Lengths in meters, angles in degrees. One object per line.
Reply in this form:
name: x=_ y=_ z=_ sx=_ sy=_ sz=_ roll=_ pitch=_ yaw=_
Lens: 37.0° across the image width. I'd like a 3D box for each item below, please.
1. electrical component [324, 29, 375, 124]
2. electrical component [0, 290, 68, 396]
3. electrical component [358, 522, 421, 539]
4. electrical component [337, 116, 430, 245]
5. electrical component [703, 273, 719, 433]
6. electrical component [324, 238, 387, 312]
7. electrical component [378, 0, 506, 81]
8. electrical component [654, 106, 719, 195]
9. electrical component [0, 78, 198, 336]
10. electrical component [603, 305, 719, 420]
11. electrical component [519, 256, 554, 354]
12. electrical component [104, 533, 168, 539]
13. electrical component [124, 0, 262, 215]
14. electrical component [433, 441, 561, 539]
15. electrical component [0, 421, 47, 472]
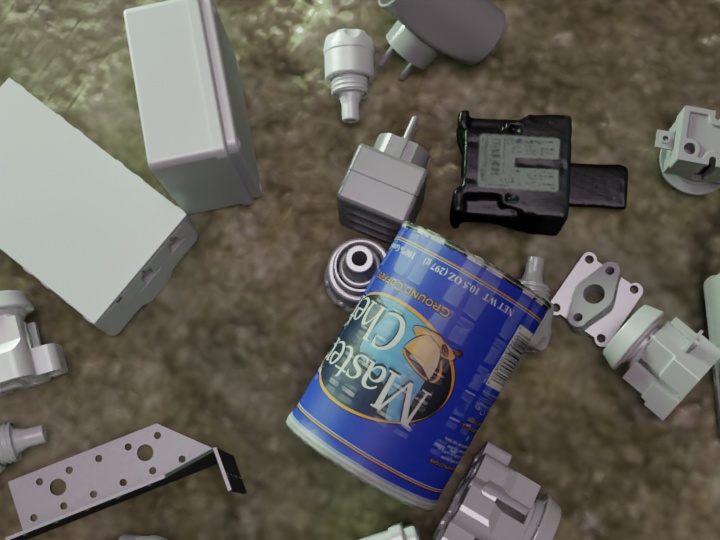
electrical component: x=-0.007 y=-0.131 z=0.733 sx=0.035 sy=0.035 sz=0.061 roll=-2 pitch=80 yaw=0
electrical component: x=-0.232 y=0.048 z=0.683 sx=0.078 sy=0.058 sz=0.057 roll=-17 pitch=80 yaw=-3
electrical component: x=0.022 y=0.204 z=0.617 sx=0.056 sy=0.108 sz=0.108 roll=-18 pitch=77 yaw=-1
electrical component: x=0.022 y=-0.063 z=0.701 sx=0.047 sy=0.065 sz=0.076 roll=23 pitch=78 yaw=6
electrical component: x=0.281 y=0.051 z=0.675 sx=0.109 sy=0.056 sz=0.108 roll=-2 pitch=77 yaw=0
electrical component: x=0.000 y=0.000 z=0.688 sx=0.048 sy=0.062 sz=0.048 roll=0 pitch=77 yaw=1
electrical component: x=0.044 y=-0.163 z=0.728 sx=0.077 sy=0.043 sz=0.079 roll=28 pitch=118 yaw=-27
electrical component: x=0.225 y=-0.077 z=0.706 sx=0.066 sy=0.055 sz=0.048 roll=11 pitch=78 yaw=3
electrical component: x=-0.192 y=-0.038 z=0.700 sx=0.150 sy=0.061 sz=0.089 roll=37 pitch=80 yaw=9
electrical component: x=0.188 y=0.055 z=0.677 sx=0.055 sy=0.066 sz=0.048 roll=42 pitch=46 yaw=17
electrical component: x=0.109 y=0.021 z=0.696 sx=0.035 sy=0.035 sz=0.061 roll=11 pitch=75 yaw=3
electrical component: x=-0.147 y=0.180 z=0.663 sx=0.061 sy=0.035 sz=0.035 roll=4 pitch=77 yaw=4
electrical component: x=-0.106 y=-0.103 z=0.690 sx=0.056 sy=0.108 sz=0.108 roll=-12 pitch=77 yaw=1
electrical component: x=0.084 y=0.152 z=0.652 sx=0.057 sy=0.058 sz=0.078 roll=30 pitch=55 yaw=3
electrical component: x=-0.230 y=0.111 z=0.680 sx=0.061 sy=0.035 sz=0.035 roll=-14 pitch=77 yaw=-5
